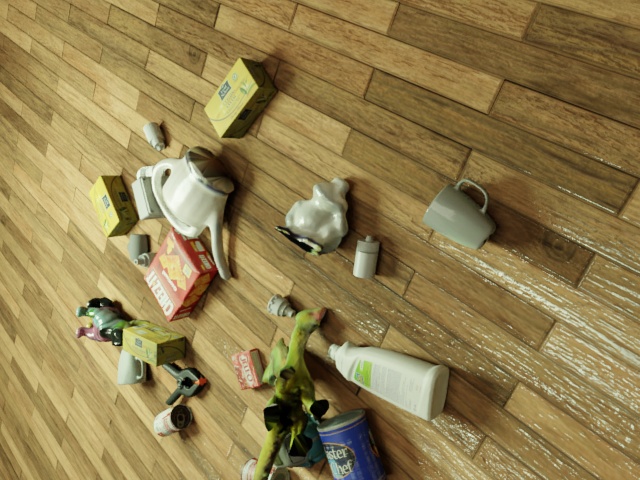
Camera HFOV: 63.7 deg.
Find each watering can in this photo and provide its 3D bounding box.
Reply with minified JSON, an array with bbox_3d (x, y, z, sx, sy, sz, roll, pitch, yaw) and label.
[{"bbox_3d":[-0.289,-0.084,1.286,0.350,0.105,0.220,48,120,10],"label":"watering can"}]

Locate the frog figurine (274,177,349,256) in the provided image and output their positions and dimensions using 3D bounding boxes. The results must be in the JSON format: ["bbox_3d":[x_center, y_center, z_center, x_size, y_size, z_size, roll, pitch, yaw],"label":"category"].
[{"bbox_3d":[0.003,-0.054,1.066,0.138,0.120,0.161,18,70,44],"label":"frog figurine"}]

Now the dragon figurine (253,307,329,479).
[{"bbox_3d":[-0.082,0.332,1.115,0.407,0.121,0.246,-65,17,9],"label":"dragon figurine"}]
